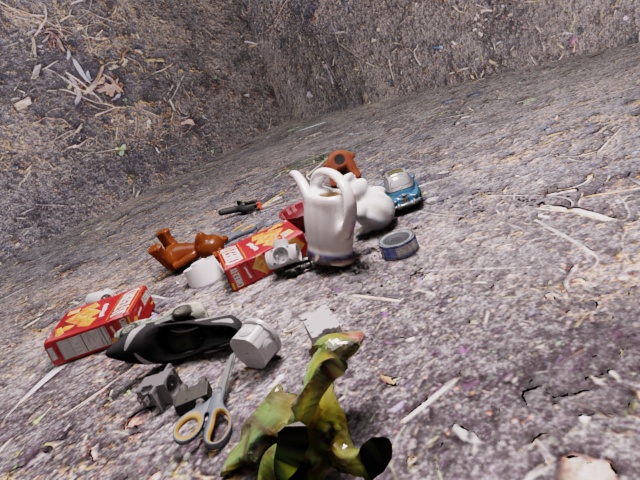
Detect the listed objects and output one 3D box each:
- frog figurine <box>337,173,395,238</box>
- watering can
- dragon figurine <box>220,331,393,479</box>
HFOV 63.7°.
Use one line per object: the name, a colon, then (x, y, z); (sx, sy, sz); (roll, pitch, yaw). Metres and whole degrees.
frog figurine: (0.117, -0.099, 1.280); (0.122, 0.157, 0.139); (1, 28, 45)
watering can: (0.004, -0.061, 1.214); (0.104, 0.222, 0.350); (-6, 13, -22)
dragon figurine: (-0.050, 0.265, 0.606); (0.417, 0.121, 0.240); (-52, 11, -27)
